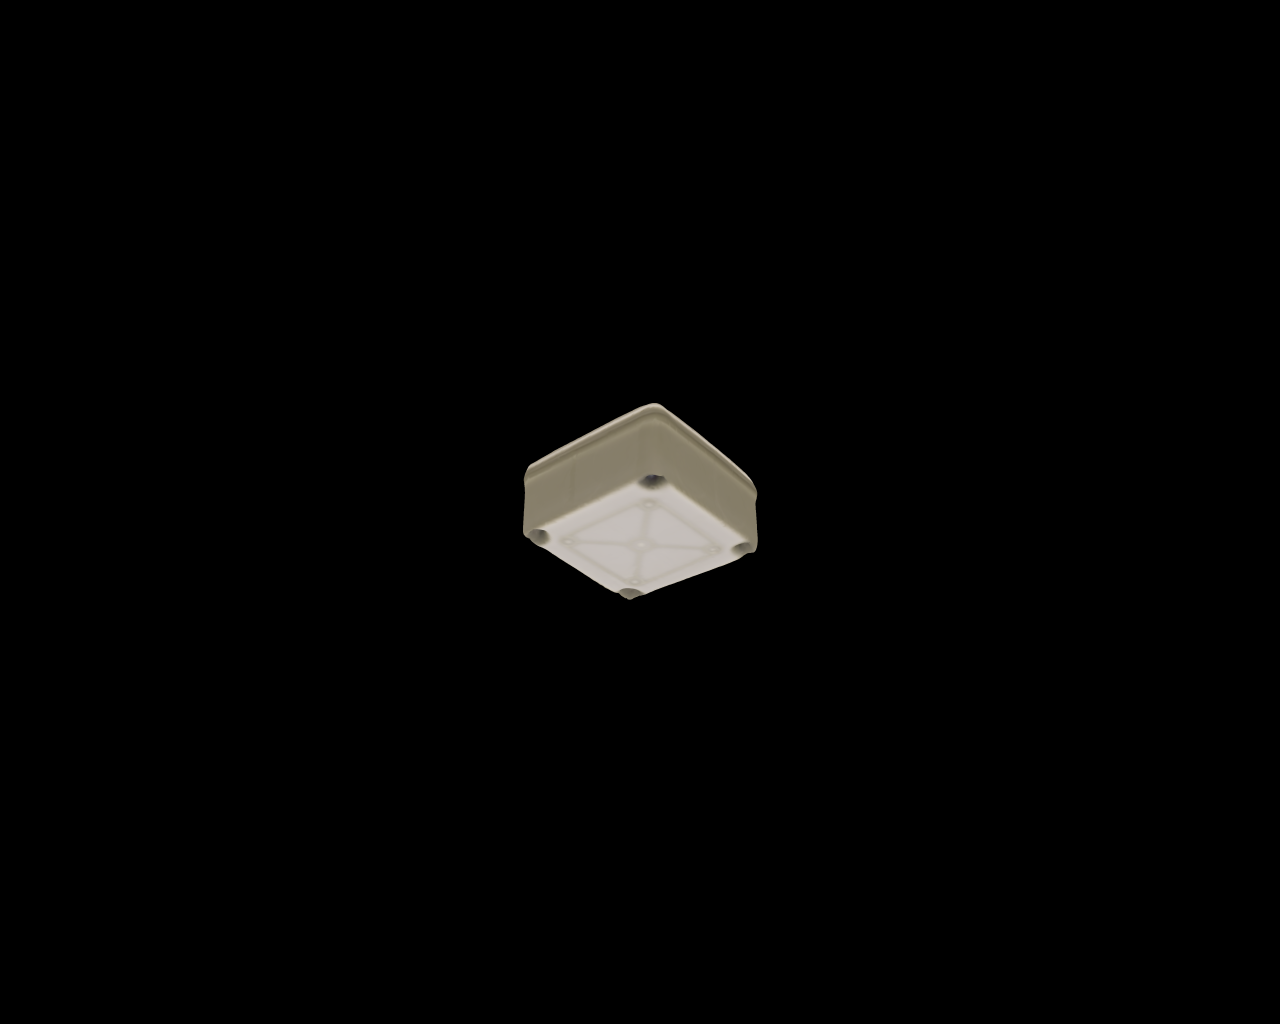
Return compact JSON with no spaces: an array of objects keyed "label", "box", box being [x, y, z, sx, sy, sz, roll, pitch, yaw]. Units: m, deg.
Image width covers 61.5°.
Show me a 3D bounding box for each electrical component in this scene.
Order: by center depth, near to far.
[{"label":"electrical component","box":[0.001,-0.003,0.650,0.108,0.056,0.108,-24,-41,31]}]
